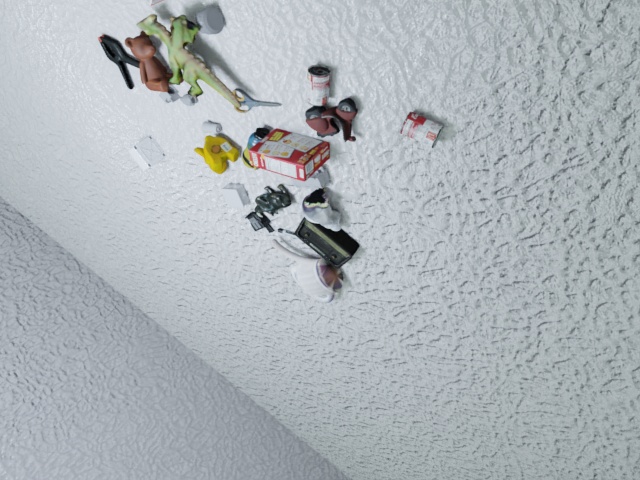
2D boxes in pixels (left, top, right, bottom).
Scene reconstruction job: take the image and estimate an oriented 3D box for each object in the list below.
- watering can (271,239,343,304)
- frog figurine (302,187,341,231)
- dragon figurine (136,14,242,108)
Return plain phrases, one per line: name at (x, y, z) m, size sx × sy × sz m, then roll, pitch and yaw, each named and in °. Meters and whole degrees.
watering can at (-0.042, 0.120, 2.063) m, size 0.222 × 0.106 × 0.344 m, roll -19°, pitch 113°, yaw 46°
frog figurine at (0.006, -0.092, 1.823) m, size 0.140 × 0.123 × 0.156 m, roll 49°, pitch 166°, yaw 46°
dragon figurine at (-0.414, -0.595, 1.644) m, size 0.412 × 0.124 × 0.237 m, roll 30°, pitch 152°, yaw 14°
